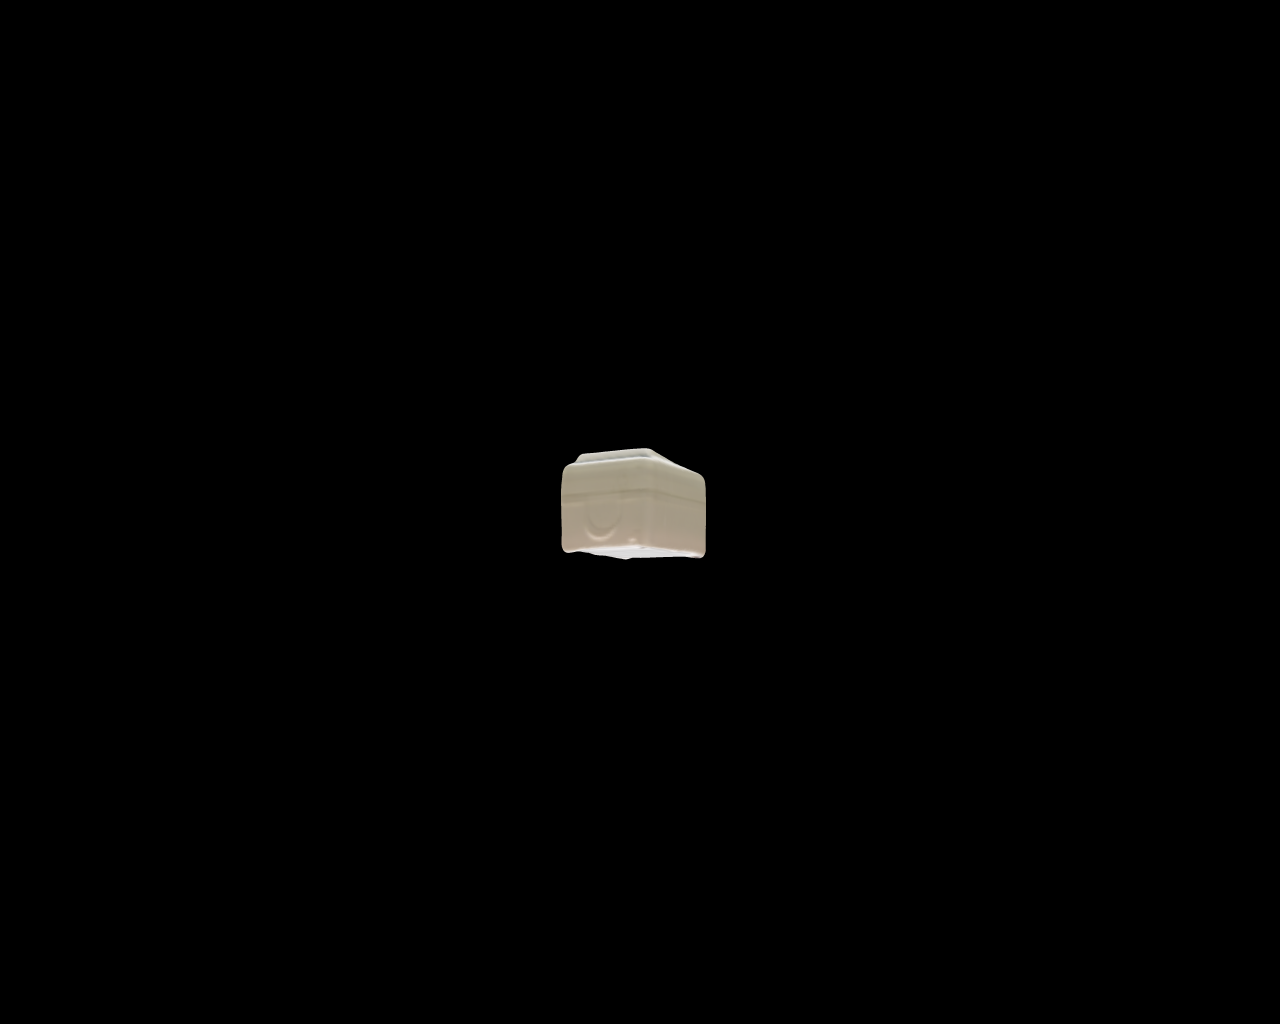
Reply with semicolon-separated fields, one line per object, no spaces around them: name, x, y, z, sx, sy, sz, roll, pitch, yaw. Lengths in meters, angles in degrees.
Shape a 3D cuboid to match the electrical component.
electrical component;0.001;-0.003;0.650;0.062;0.061;0.096;-4;-8;28
